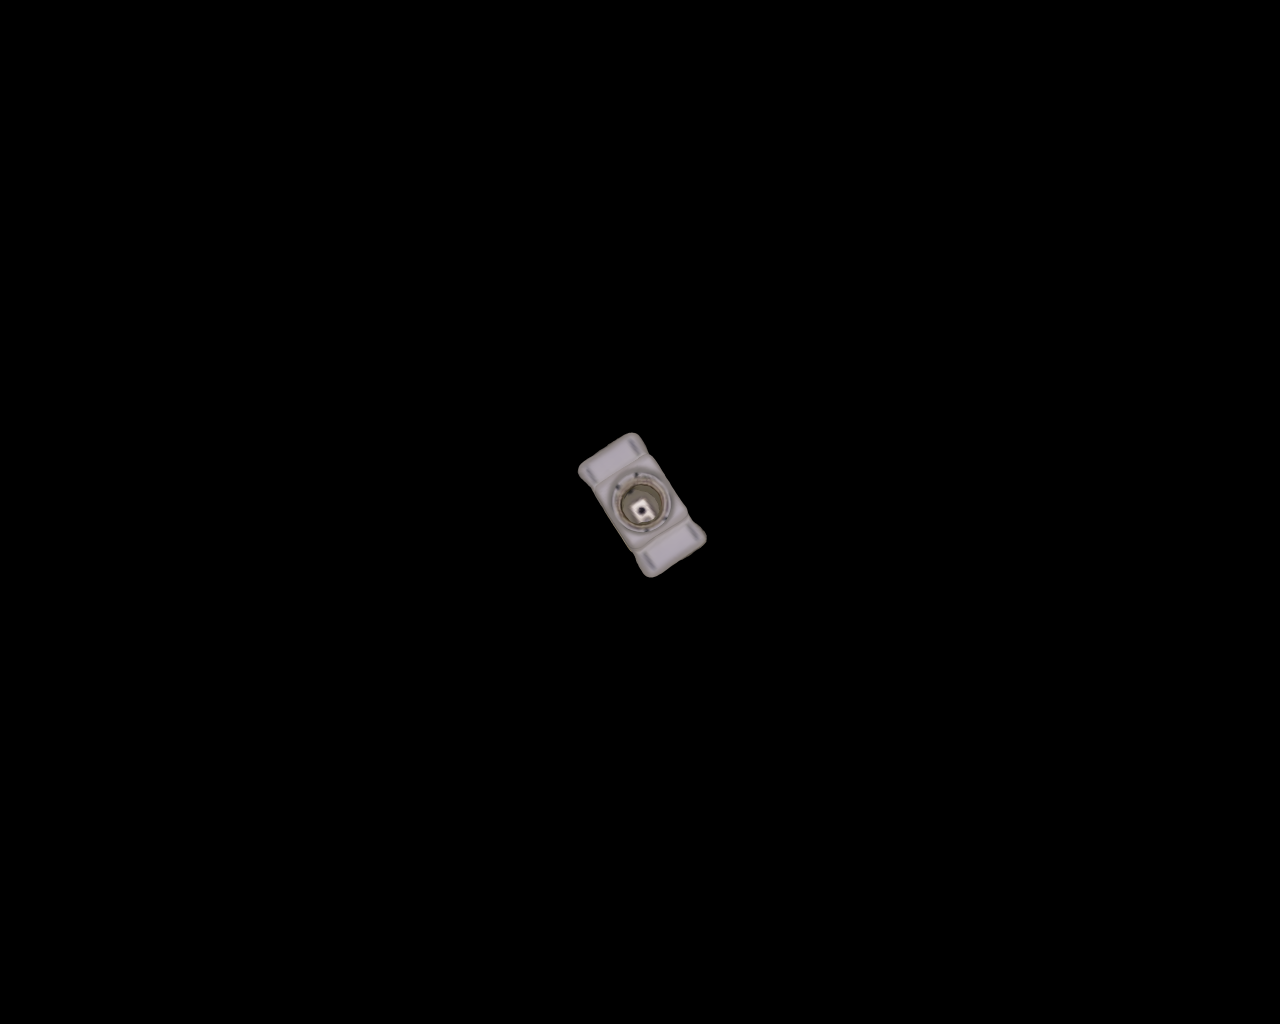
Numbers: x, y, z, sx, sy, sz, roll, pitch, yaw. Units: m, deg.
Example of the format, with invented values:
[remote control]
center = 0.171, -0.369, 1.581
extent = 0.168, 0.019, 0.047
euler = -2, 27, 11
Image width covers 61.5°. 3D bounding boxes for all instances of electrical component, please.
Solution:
[electrical component]
center = 0.001, -0.003, 0.650
extent = 0.042, 0.081, 0.063
euler = -31, -7, -4
